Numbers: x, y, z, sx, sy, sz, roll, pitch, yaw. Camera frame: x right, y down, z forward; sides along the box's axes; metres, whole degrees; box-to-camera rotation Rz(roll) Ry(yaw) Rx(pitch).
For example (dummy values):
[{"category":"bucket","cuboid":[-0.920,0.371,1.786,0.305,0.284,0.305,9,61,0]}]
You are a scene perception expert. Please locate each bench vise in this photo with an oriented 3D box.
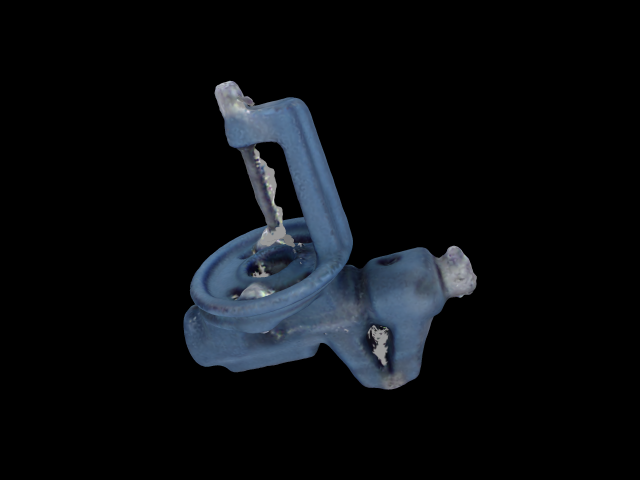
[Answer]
[{"category":"bench vise","cuboid":[0.001,-0.004,0.410,0.208,0.220,0.121,-7,28,-13]}]
